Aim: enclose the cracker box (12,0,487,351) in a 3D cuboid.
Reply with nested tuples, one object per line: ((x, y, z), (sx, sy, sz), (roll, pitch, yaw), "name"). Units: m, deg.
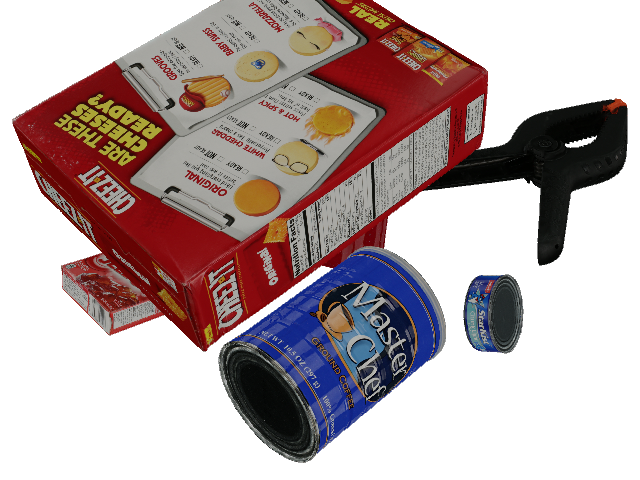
((-0.037, -0.059, 0.610), (0.213, 0.072, 0.164), (-36, 56, -22), "cracker box")

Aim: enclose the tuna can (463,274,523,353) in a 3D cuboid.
((0.189, 0.080, 1.166), (0.034, 0.086, 0.086), (0, 0, 34), "tuna can")

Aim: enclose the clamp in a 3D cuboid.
((0.181, -0.055, 0.843), (0.209, 0.036, 0.165), (-26, 40, -24), "clamp")

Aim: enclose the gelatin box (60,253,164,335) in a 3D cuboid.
((-0.185, 0.043, 0.980), (0.073, 0.030, 0.089), (-19, 40, -36), "gelatin box")

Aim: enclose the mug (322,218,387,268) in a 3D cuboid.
((0.011, -0.027, 1.007), (0.117, 0.081, 0.093), (8, 26, 7), "mug")

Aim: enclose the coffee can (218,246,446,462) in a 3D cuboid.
((0.010, 0.082, 0.793), (0.140, 0.103, 0.103), (-34, 20, -32), "coffee can")
